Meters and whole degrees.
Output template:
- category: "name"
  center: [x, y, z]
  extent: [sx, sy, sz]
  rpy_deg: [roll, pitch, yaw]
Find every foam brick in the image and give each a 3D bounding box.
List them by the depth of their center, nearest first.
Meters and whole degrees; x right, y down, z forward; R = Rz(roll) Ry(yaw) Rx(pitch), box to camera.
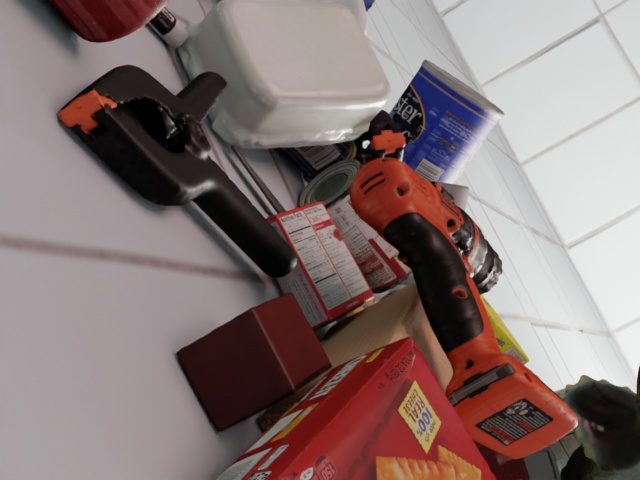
- category: "foam brick"
  center: [-0.036, 0.068, 0.604]
  extent: [0.051, 0.053, 0.078]
  rpy_deg: [61, 15, 4]

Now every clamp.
- category: "clamp"
  center: [-0.086, -0.051, 0.684]
  extent: [0.164, 0.036, 0.209]
  rpy_deg: [64, 19, 12]
- category: "clamp"
  center: [0.046, -0.085, 0.988]
  extent: [0.171, 0.039, 0.120]
  rpy_deg: [119, -45, -73]

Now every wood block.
- category: "wood block"
  center: [0.044, 0.103, 0.712]
  extent: [0.090, 0.091, 0.206]
  rpy_deg: [59, 16, -3]

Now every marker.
- category: "marker"
  center: [-0.140, -0.187, 0.785]
  extent: [0.121, 0.020, 0.020]
  rpy_deg: [45, 22, -43]

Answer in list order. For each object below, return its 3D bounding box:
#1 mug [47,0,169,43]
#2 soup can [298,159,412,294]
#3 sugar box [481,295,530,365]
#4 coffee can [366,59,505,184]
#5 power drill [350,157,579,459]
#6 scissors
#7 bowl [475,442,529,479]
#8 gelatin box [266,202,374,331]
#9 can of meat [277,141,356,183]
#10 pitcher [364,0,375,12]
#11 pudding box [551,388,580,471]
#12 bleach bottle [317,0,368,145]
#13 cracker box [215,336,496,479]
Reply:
- category: "mug"
  center: [-0.146, -0.180, 0.661]
  extent: [0.117, 0.093, 0.081]
  rpy_deg: [26, -18, 44]
- category: "soup can"
  center: [0.036, -0.012, 0.929]
  extent: [0.102, 0.069, 0.068]
  rpy_deg: [51, 19, -25]
- category: "sugar box"
  center: [0.143, 0.059, 1.106]
  extent: [0.093, 0.048, 0.176]
  rpy_deg: [46, 11, -40]
- category: "coffee can"
  center: [0.114, -0.105, 1.134]
  extent: [0.102, 0.140, 0.103]
  rpy_deg: [32, 14, -9]
- category: "power drill"
  center: [0.100, 0.048, 0.709]
  extent: [0.184, 0.057, 0.188]
  rpy_deg: [33, 27, -50]
- category: "scissors"
  center: [-0.006, 0.001, 0.869]
  extent: [0.202, 0.016, 0.096]
  rpy_deg: [59, 19, -7]
- category: "bowl"
  center: [0.113, 0.159, 0.883]
  extent: [0.162, 0.055, 0.162]
  rpy_deg: [52, 18, -25]
- category: "gelatin box"
  center: [-0.006, 0.019, 0.796]
  extent: [0.089, 0.030, 0.073]
  rpy_deg: [61, 30, 4]
- category: "can of meat"
  center: [-0.019, -0.114, 0.958]
  extent: [0.083, 0.057, 0.102]
  rpy_deg: [43, 24, -41]
- category: "pitcher"
  center: [-0.055, -0.297, 1.068]
  extent: [0.242, 0.149, 0.145]
  rpy_deg: [4, 73, -67]
- category: "pudding box"
  center: [0.254, 0.208, 1.124]
  extent: [0.039, 0.114, 0.090]
  rpy_deg: [-29, 89, -44]
- category: "bleach bottle"
  center: [0.024, -0.165, 1.083]
  extent: [0.251, 0.068, 0.102]
  rpy_deg: [71, 9, -62]
- category: "cracker box"
  center: [0.043, 0.179, 0.529]
  extent: [0.213, 0.072, 0.163]
  rpy_deg: [59, 37, -3]
